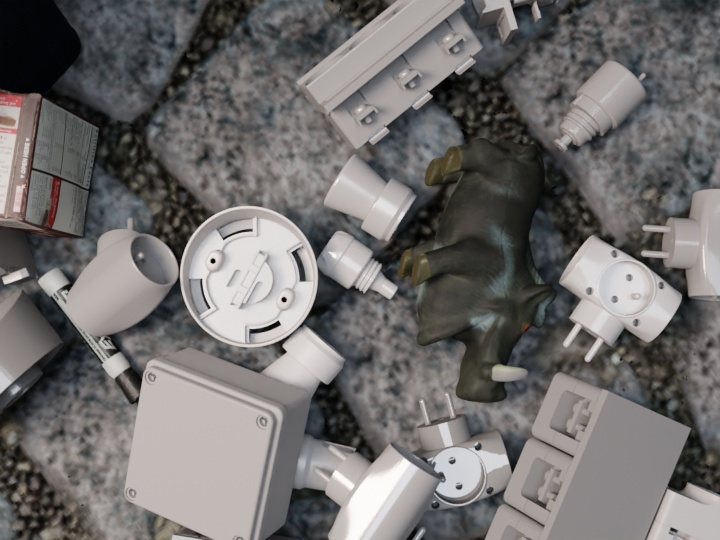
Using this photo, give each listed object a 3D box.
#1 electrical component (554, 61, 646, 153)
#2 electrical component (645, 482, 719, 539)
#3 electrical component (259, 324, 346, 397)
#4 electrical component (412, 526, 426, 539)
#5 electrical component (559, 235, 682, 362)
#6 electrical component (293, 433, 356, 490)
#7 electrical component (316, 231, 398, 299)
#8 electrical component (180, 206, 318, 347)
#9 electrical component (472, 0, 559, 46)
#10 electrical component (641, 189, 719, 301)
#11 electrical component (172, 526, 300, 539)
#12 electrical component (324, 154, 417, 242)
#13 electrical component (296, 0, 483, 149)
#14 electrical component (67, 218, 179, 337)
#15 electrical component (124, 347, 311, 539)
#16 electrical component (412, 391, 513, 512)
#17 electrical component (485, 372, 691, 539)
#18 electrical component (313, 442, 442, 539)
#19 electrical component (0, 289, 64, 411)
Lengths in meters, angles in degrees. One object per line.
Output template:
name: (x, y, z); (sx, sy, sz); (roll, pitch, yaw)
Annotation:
electrical component: (0.174, -0.118, 0.790); (0.040, 0.040, 0.078); (45, 89, 3)
electrical component: (0.250, 0.188, 0.769); (0.089, 0.050, 0.055); (23, 88, 3)
electrical component: (-0.043, 0.073, 0.784); (0.045, 0.045, 0.055); (41, 88, 3)
electrical component: (0.016, 0.213, 0.776); (0.077, 0.043, 0.079); (35, 88, 3)
electrical component: (0.179, 0.028, 0.781); (0.077, 0.044, 0.079); (34, 89, 2)
electrical component: (-0.029, 0.142, 0.783); (0.046, 0.040, 0.040); (12, 88, -3)
electrical component: (0.000, 0.000, 0.792); (0.061, 0.035, 0.035); (34, 88, -2)
electrical component: (-0.078, 0.006, 0.778); (0.099, 0.064, 0.099); (0, 87, 1)
electrical component: (0.112, -0.214, 0.796); (0.064, 0.042, 0.081); (-16, 88, -3)
electrical component: (0.244, -0.018, 0.781); (0.079, 0.044, 0.077); (4, 84, 2)
electrical component: (-0.097, 0.264, 0.767); (0.089, 0.061, 0.150); (9, 87, 2)
electrical component: (0.008, -0.052, 0.788); (0.055, 0.045, 0.045); (33, 88, 2)
electrical component: (0.023, -0.148, 0.782); (0.121, 0.078, 0.063); (-39, 109, -1)
electrical component: (-0.173, -0.003, 0.785); (0.077, 0.043, 0.079); (-35, 46, 30)
electrical component: (-0.100, 0.123, 0.750); (0.109, 0.056, 0.108); (18, 106, 21)
electrical component: (0.064, 0.129, 0.778); (0.077, 0.044, 0.079); (-15, 88, 0)
electrical component: (0.154, 0.158, 0.754); (0.089, 0.062, 0.150); (25, 88, -31)
electrical component: (0.003, 0.152, 0.742); (0.079, 0.043, 0.077); (34, 91, 22)
electrical component: (-0.262, 0.064, 0.765); (0.099, 0.099, 0.064); (-44, 93, -1)
